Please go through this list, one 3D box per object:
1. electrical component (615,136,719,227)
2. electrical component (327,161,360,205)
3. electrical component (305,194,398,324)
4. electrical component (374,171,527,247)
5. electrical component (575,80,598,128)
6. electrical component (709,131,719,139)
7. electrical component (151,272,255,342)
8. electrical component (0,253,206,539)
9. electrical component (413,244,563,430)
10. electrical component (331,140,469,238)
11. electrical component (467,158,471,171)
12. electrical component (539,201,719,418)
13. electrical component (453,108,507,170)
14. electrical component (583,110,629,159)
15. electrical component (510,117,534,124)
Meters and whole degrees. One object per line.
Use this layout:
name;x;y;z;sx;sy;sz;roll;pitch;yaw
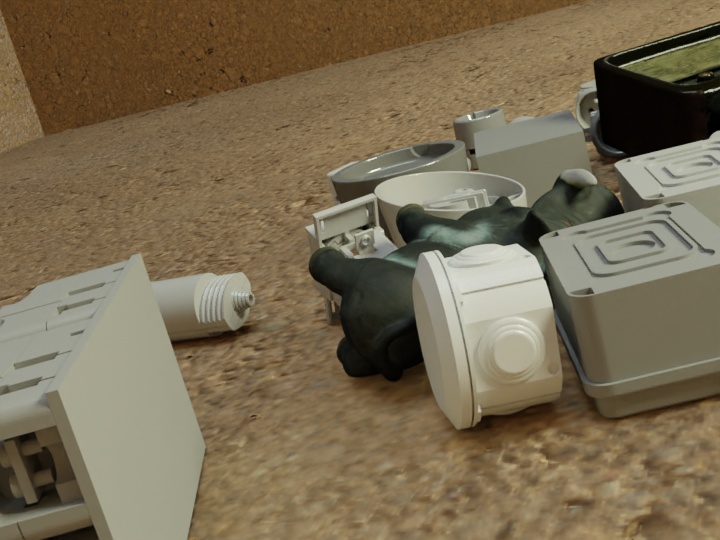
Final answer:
electrical component;0.192;-0.032;0.599;0.078;0.057;0.113;-13;15;8
electrical component;0.006;-0.064;0.928;0.083;0.047;0.076;-2;20;42
electrical component;0.000;0.000;0.662;0.042;0.081;0.064;-20;38;-18
electrical component;0.065;-0.036;0.732;0.099;0.064;0.099;-15;15;4
electrical component;0.258;-0.166;1.048;0.079;0.044;0.077;-8;17;28
electrical component;0.266;-0.074;0.712;0.040;0.040;0.078;-28;19;-39
electrical component;-0.108;0.025;0.730;0.081;0.043;0.043;-9;16;26
electrical component;-0.116;0.072;0.443;0.060;0.105;0.186;-16;15;1
electrical component;0.055;0.028;0.482;0.051;0.080;0.080;-11;14;-4
electrical component;0.037;-0.058;0.847;0.108;0.060;0.108;-15;15;4
electrical component;0.076;-0.086;0.963;0.035;0.035;0.061;-8;20;28
electrical component;0.130;0.015;0.491;0.078;0.057;0.113;-14;15;6
electrical component;0.120;-0.128;1.047;0.055;0.047;0.055;-15;15;4
electrical component;0.222;-0.121;0.922;0.066;0.048;0.055;-11;8;16
electrical component;0.162;-0.119;0.982;0.040;0.040;0.078;-19;15;-12
